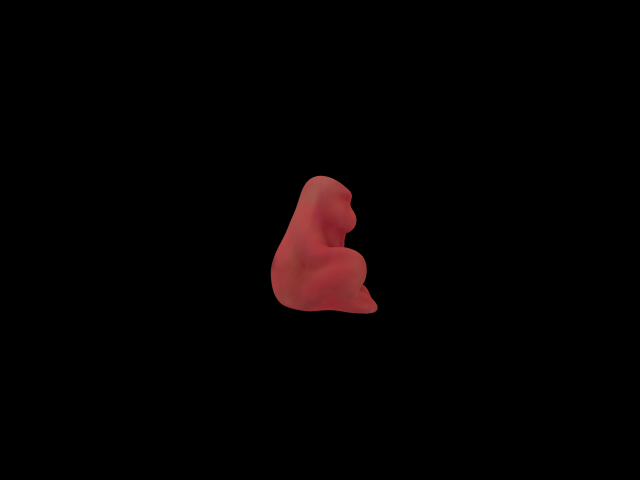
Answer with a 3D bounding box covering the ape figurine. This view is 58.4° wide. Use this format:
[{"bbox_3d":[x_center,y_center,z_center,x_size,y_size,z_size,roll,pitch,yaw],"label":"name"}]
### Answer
[{"bbox_3d":[0.004,0.001,0.400,0.076,0.092,0.078,1,7,9],"label":"ape figurine"}]
